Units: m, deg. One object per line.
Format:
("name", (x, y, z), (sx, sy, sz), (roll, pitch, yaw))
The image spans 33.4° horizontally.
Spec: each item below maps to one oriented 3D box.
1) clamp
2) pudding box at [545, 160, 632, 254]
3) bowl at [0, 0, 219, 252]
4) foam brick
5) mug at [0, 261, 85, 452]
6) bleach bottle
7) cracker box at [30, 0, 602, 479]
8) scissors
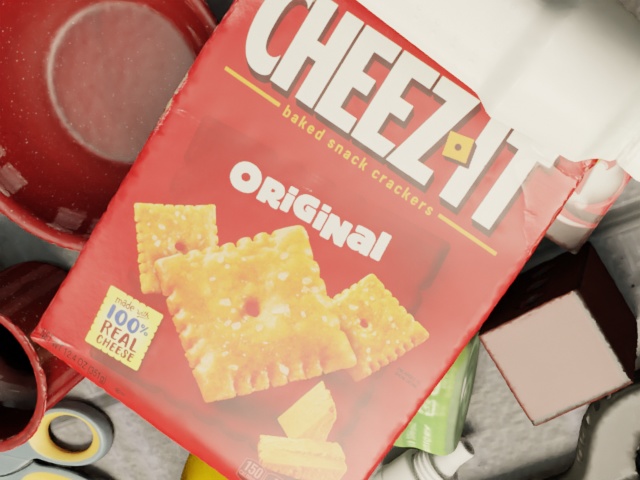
("clamp", (0.170, 0.140, 0.545), (0.164, 0.036, 0.210), (38, 113, 2))
("pudding box", (0.099, -0.061, 0.500), (0.113, 0.039, 0.090), (33, 116, 6))
("bowl", (-0.111, -0.076, 0.553), (0.162, 0.055, 0.162), (4, 109, 11))
("foam brick", (0.116, 0.042, 0.509), (0.053, 0.078, 0.051), (-30, 95, 23))
("mug", (-0.185, 0.053, 0.612), (0.117, 0.081, 0.093), (46, 116, -1))
("bleach bottle", (0.043, -0.113, 0.404), (0.251, 0.102, 0.068), (43, 124, 11))
("cracker box", (-0.003, 0.001, 0.474), (0.164, 0.072, 0.214), (35, 104, 6))
("scissors", (-0.211, 0.125, 0.682), (0.202, 0.016, 0.096), (20, 112, 11))
